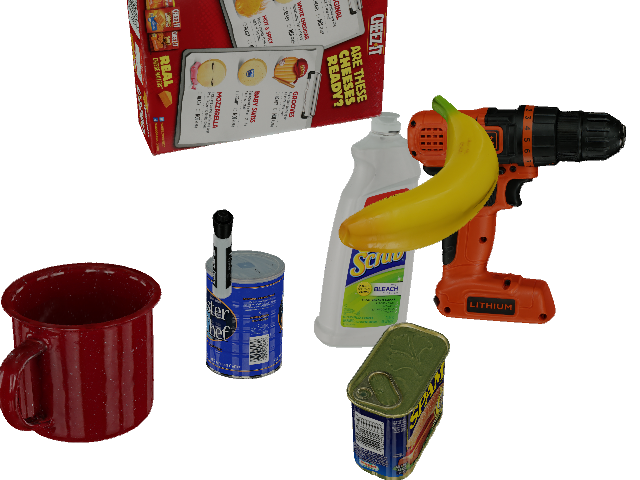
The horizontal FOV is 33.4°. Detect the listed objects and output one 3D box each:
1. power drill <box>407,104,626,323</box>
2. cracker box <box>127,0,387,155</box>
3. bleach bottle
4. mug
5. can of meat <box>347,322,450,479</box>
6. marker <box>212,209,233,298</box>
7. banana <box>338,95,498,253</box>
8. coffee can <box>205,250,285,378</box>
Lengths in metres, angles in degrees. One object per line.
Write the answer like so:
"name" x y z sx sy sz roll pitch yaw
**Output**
"power drill" 0.168 -0.024 0.931 0.185 0.188 0.057 3 13 19
"cracker box" -0.054 -0.174 0.913 0.213 0.164 0.072 -12 40 -16
"bleach bottle" 0.052 -0.012 1.148 0.102 0.251 0.068 0 17 -14
"mug" -0.148 0.072 0.637 0.093 0.081 0.117 11 24 21
"can of meat" 0.065 0.133 0.875 0.057 0.084 0.102 17 42 23
"marker" -0.092 0.013 1.007 0.020 0.020 0.121 0 -38 -6
"banana" 0.076 -0.036 0.705 0.070 0.037 0.197 19 36 14
"coffee can" -0.099 0.096 1.396 0.103 0.140 0.103 2 20 -1
